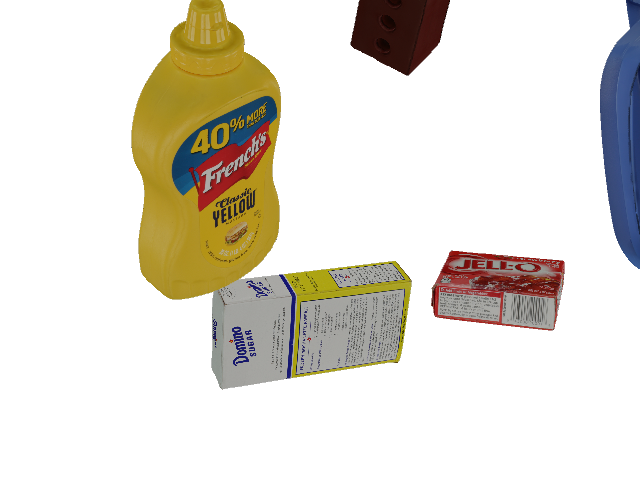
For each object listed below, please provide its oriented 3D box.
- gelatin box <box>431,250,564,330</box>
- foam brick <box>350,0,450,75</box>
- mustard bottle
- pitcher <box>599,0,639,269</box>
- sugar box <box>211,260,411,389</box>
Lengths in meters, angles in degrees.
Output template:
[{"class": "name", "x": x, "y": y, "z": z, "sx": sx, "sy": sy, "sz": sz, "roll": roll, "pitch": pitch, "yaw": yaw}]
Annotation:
[{"class": "gelatin box", "x": 0.132, "y": 0.035, "z": 0.787, "sx": 0.089, "sy": 0.030, "sz": 0.073, "roll": 6, "pitch": 21, "yaw": 15}, {"class": "foam brick", "x": 0.061, "y": -0.170, "z": 0.772, "sx": 0.053, "sy": 0.051, "sz": 0.078, "roll": 30, "pitch": -35, "yaw": 15}, {"class": "mustard bottle", "x": -0.066, "y": -0.057, "z": 0.634, "sx": 0.096, "sy": 0.192, "sz": 0.058, "roll": -29, "pitch": 52, "yaw": -31}, {"class": "pitcher", "x": 0.239, "y": -0.030, "z": 0.611, "sx": 0.149, "sy": 0.243, "sz": 0.145, "roll": -2, "pitch": 22, "yaw": 15}, {"class": "sugar box", "x": -0.010, "y": 0.075, "z": 0.966, "sx": 0.176, "sy": 0.093, "sz": 0.048, "roll": -4, "pitch": 29, "yaw": -17}]
